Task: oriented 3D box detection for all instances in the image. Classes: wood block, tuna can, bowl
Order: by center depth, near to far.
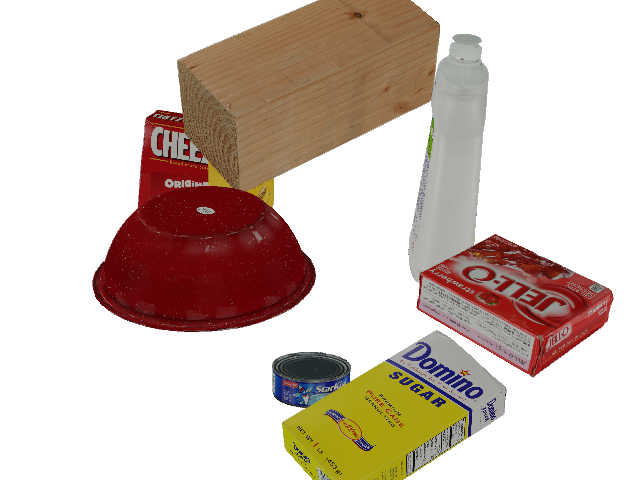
[{"bbox_3d":[-0.083,0.003,0.765,0.162,0.055,0.162,0,25,0],"label":"bowl"},{"bbox_3d":[-0.008,-0.136,0.911,0.205,0.090,0.091,-28,56,-22],"label":"wood block"},{"bbox_3d":[-0.010,0.151,1.156,0.086,0.034,0.086,1,14,-1],"label":"tuna can"}]

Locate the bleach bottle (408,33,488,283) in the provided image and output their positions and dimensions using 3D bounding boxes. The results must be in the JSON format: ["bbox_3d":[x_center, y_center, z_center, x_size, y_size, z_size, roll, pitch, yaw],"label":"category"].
[{"bbox_3d":[0.134,-0.082,1.084,0.068,0.251,0.102,3,31,-1],"label":"bleach bottle"}]

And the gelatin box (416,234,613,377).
[{"bbox_3d":[0.113,0.035,0.627,0.073,0.030,0.089,-24,40,-38],"label":"gelatin box"}]

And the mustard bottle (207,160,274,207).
[{"bbox_3d":[-0.082,-0.102,1.108,0.058,0.192,0.096,20,39,21],"label":"mustard bottle"}]

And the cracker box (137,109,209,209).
[{"bbox_3d":[-0.187,-0.075,1.605,0.164,0.214,0.072,10,19,6],"label":"cracker box"}]

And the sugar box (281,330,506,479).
[{"bbox_3d":[0.065,0.153,0.921,0.176,0.048,0.093,-30,48,-22],"label":"sugar box"}]
